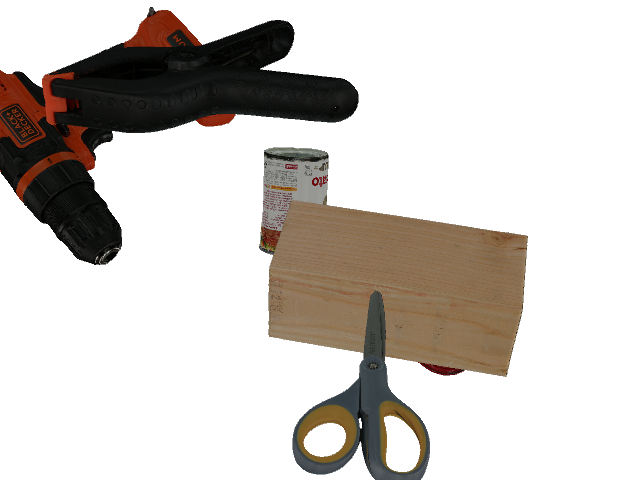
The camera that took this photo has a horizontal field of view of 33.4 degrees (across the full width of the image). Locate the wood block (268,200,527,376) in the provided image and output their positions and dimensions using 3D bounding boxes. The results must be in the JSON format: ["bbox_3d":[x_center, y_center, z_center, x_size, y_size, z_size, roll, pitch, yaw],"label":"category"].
[{"bbox_3d":[0.065,0.040,0.915,0.206,0.090,0.090,9,43,7],"label":"wood block"}]

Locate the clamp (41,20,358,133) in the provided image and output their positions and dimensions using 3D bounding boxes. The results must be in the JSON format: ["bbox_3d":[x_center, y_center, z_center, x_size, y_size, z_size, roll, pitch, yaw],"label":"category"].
[{"bbox_3d":[-0.073,-0.096,0.620,0.171,0.039,0.120,-3,25,-12],"label":"clamp"}]

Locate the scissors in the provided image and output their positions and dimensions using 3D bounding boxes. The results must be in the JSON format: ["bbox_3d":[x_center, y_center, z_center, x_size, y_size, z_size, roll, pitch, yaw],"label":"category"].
[{"bbox_3d":[0.019,0.097,0.731,0.096,0.016,0.202,-6,32,-9],"label":"scissors"}]

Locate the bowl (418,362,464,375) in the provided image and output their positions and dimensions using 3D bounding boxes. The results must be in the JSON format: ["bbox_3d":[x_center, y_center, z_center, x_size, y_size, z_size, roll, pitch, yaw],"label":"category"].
[{"bbox_3d":[0.154,0.065,1.163,0.161,0.162,0.055,0,-7,-42],"label":"bowl"}]

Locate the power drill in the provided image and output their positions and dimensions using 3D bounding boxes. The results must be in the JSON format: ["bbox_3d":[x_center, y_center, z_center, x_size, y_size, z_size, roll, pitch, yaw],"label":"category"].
[{"bbox_3d":[-0.157,-0.088,0.818,0.187,0.184,0.057,-32,-16,-28],"label":"power drill"}]

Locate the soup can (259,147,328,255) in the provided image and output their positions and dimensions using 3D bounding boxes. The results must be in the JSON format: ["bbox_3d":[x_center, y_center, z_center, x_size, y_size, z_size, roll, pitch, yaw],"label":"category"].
[{"bbox_3d":[-0.027,-0.040,1.091,0.068,0.102,0.068,3,14,-1],"label":"soup can"}]
